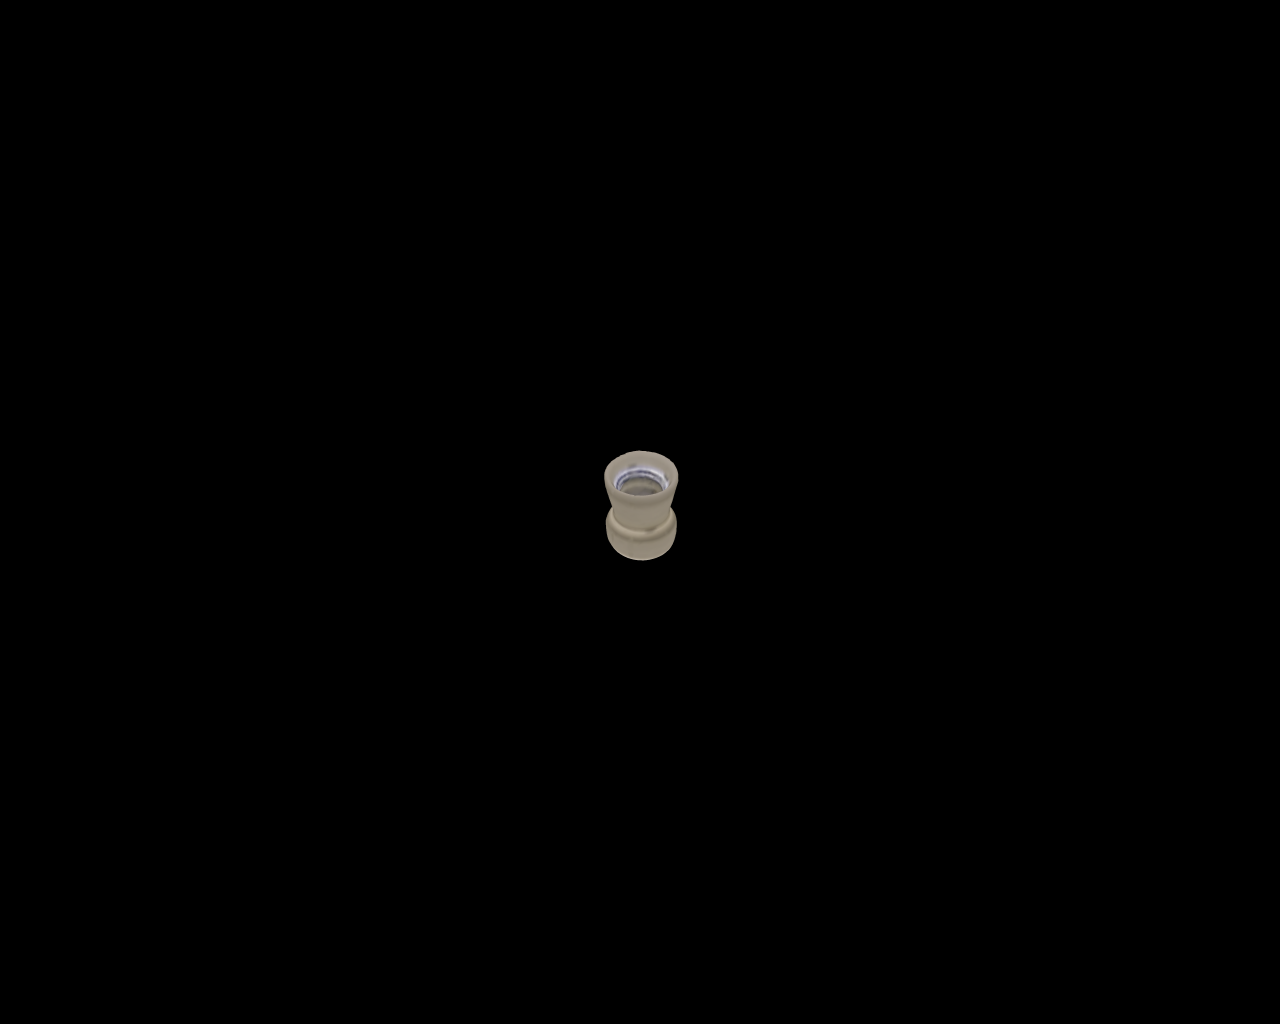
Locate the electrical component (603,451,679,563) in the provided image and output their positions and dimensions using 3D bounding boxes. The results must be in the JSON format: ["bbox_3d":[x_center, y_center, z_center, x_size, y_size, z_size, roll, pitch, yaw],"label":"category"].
[{"bbox_3d":[0.001,-0.003,0.650,0.045,0.055,0.045,0,41,0],"label":"electrical component"}]
